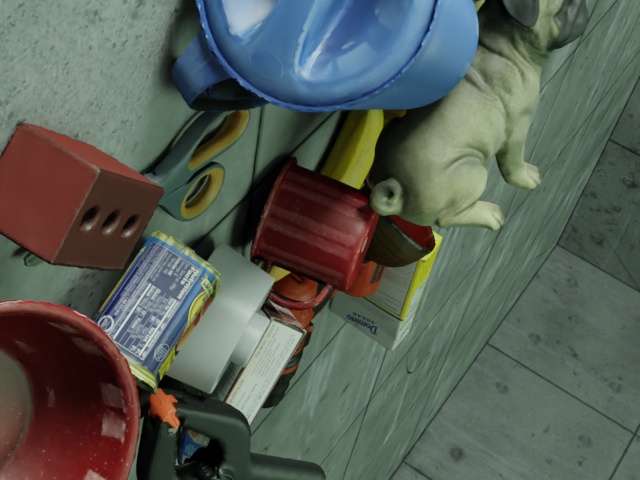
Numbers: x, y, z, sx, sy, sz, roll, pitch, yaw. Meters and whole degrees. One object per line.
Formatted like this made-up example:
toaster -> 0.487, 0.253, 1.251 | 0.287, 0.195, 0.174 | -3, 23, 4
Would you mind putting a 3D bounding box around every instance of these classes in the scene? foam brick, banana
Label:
foam brick -> -0.125, -0.020, 0.539 | 0.053, 0.051, 0.078 | -60, 164, 5
banana -> 0.007, -0.049, 0.931 | 0.069, 0.037, 0.198 | 8, 113, -55

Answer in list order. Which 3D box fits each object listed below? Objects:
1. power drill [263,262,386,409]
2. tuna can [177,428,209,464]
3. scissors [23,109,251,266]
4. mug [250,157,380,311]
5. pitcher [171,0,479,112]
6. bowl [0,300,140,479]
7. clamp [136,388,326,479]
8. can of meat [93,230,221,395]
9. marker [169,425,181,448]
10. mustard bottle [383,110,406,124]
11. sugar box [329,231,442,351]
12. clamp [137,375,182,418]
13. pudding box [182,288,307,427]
power drill -> -0.003, 0.066, 1.073 | 0.187, 0.057, 0.185 | -44, 159, -43
tuna can -> -0.100, 0.167, 0.965 | 0.086, 0.034, 0.086 | 17, 89, -85
scissors -> -0.108, -0.018, 0.661 | 0.201, 0.016, 0.096 | -46, 161, -36
mug -> -0.006, 0.001, 0.850 | 0.093, 0.081, 0.117 | 92, 21, -72
pitcher -> 0.020, -0.135, 0.659 | 0.242, 0.149, 0.145 | -12, 116, -73
bowl -> -0.174, 0.101, 0.537 | 0.161, 0.055, 0.162 | -14, 113, -38
clamp -> -0.093, 0.192, 0.831 | 0.164, 0.036, 0.210 | -40, 137, -9
can of meat -> -0.108, 0.048, 0.688 | 0.084, 0.057, 0.102 | -58, 180, -14
marker -> -0.133, 0.175, 0.950 | 0.020, 0.020, 0.121 | -49, 162, -31
mustard bottle -> 0.101, -0.127, 1.026 | 0.191, 0.058, 0.096 | -42, 158, -46
sugar box -> 0.070, 0.040, 1.182 | 0.048, 0.093, 0.176 | -46, 161, -33
clamp -> -0.161, 0.141, 0.763 | 0.120, 0.039, 0.171 | -63, 162, -5
pudding box -> -0.066, 0.098, 0.882 | 0.039, 0.090, 0.113 | 23, 101, -29
